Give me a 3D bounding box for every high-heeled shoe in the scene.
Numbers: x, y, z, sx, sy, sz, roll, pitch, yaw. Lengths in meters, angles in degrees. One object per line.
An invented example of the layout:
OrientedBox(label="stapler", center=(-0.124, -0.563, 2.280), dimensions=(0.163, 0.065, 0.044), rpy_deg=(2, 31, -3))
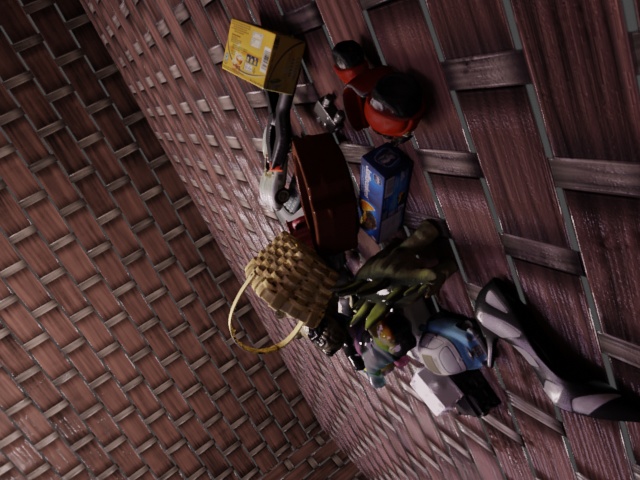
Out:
OrientedBox(label="high-heeled shoe", center=(0.330, 0.146, 0.751), dimensions=(0.249, 0.086, 0.145), rpy_deg=(15, 106, 40))

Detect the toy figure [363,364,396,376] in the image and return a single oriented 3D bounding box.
OrientedBox(label="toy figure", center=(0.144, 0.333, 1.511), dimensions=(0.089, 0.082, 0.180), rpy_deg=(57, 165, -8))

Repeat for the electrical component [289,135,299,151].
OrientedBox(label="electrical component", center=(-0.037, -0.182, 1.148), dimensions=(0.102, 0.045, 0.078), rpy_deg=(49, 155, 22))

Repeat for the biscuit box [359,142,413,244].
OrientedBox(label="biscuit box", center=(0.108, -0.076, 0.925), dimensions=(0.063, 0.059, 0.202), rpy_deg=(48, 161, 26))

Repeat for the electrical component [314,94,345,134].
OrientedBox(label="electrical component", center=(0.017, -0.225, 0.975), dimensions=(0.063, 0.021, 0.094), rpy_deg=(56, 162, 3))

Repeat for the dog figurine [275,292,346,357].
OrientedBox(label="dog figurine", center=(0.018, 0.156, 1.164), dimensions=(0.121, 0.172, 0.191), rpy_deg=(41, 160, -31))

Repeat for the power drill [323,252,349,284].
OrientedBox(label="power drill", center=(-0.030, 0.085, 1.318), dimensions=(0.207, 0.232, 0.086), rpy_deg=(112, 151, -59))

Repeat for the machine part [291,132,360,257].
OrientedBox(label="machine part", center=(0.010, -0.087, 1.030), dimensions=(0.200, 0.087, 0.202), rpy_deg=(83, 172, -51))

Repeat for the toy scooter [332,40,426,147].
OrientedBox(label="toy scooter", center=(0.081, -0.193, 0.774), dimensions=(0.184, 0.075, 0.135), rpy_deg=(49, 161, 33))

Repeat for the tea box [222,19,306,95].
OrientedBox(label="tea box", center=(-0.106, -0.334, 0.975), dimensions=(0.170, 0.068, 0.098), rpy_deg=(42, 121, 45))

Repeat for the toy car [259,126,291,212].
OrientedBox(label="toy car", center=(-0.103, -0.164, 1.235), dimensions=(0.074, 0.056, 0.201), rpy_deg=(27, 115, 54))

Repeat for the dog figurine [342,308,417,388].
OrientedBox(label="dog figurine", center=(0.115, 0.183, 1.083), dimensions=(0.192, 0.108, 0.219), rpy_deg=(43, 153, 37))

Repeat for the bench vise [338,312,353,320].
OrientedBox(label="bench vise", center=(0.090, 0.214, 1.299), dimensions=(0.241, 0.128, 0.224), rpy_deg=(27, -171, -2))

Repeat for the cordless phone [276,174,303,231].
OrientedBox(label="cordless phone", center=(-0.022, -0.089, 1.247), dimensions=(0.147, 0.089, 0.184), rpy_deg=(50, 143, 23))

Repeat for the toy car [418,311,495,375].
OrientedBox(label="toy car", center=(0.239, 0.203, 0.994), dimensions=(0.109, 0.103, 0.162), rpy_deg=(59, 165, -10))

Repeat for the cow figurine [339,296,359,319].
OrientedBox(label="cow figurine", center=(0.072, 0.179, 1.467), dimensions=(0.098, 0.068, 0.167), rpy_deg=(40, 157, 30))

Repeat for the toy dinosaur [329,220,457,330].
OrientedBox(label="toy dinosaur", center=(0.127, 0.066, 0.896), dimensions=(0.105, 0.198, 0.471), rpy_deg=(53, 164, 1))

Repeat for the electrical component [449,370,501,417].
OrientedBox(label="electrical component", center=(0.286, 0.291, 1.095), dimensions=(0.134, 0.058, 0.115), rpy_deg=(54, 161, 8))
